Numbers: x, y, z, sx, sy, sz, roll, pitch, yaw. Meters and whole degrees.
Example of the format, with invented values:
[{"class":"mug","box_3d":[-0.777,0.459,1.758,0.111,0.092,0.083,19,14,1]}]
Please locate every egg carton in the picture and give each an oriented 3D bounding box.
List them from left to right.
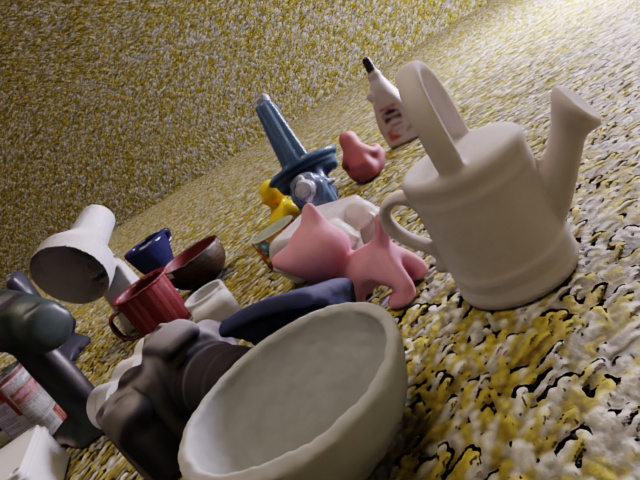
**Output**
[{"class":"egg carton","box_3d":[0.006,0.003,0.707,0.150,0.069,0.107,-14,25,47]}]

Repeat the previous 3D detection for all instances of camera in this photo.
[{"class":"camera","box_3d":[-0.112,0.130,0.504,0.136,0.101,0.143,-10,27,52]}]

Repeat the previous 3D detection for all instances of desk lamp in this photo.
[{"class":"desk lamp","box_3d":[-0.358,0.052,0.973,0.117,0.214,0.203,-27,17,17]}]

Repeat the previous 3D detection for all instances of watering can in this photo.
[{"class":"watering can","box_3d":[0.121,-0.055,0.442,0.173,0.194,0.101,-30,17,7]}]

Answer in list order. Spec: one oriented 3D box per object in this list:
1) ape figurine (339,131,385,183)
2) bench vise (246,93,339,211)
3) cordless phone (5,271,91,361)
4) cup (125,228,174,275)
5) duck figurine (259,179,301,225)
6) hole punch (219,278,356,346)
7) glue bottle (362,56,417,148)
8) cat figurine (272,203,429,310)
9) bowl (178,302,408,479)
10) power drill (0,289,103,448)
[{"class":"ape figurine","box_3d":[0.066,-0.149,0.992,0.077,0.092,0.076,-22,20,32]},{"class":"bench vise","box_3d":[-0.025,-0.124,0.859,0.121,0.220,0.207,-35,17,-9]},{"class":"cordless phone","box_3d":[-0.513,0.152,1.017,0.094,0.185,0.147,-31,17,4]},{"class":"cup","box_3d":[-0.324,0.037,1.164,0.091,0.095,0.118,-20,20,35]},{"class":"duck figurine","box_3d":[-0.074,-0.068,1.025,0.077,0.086,0.104,-36,17,-12]},{"class":"hole punch","box_3d":[-0.023,0.073,0.522,0.108,0.091,0.101,-24,19,26]},{"class":"glue bottle","box_3d":[0.124,-0.259,1.060,0.078,0.173,0.037,-23,19,28]},{"class":"cat figurine","box_3d":[0.022,0.014,0.559,0.127,0.118,0.067,-21,20,33]},{"class":"bowl","box_3d":[-0.006,0.120,0.383,0.167,0.075,0.167,-29,17,10]},{"class":"power drill","box_3d":[-0.335,0.144,0.676,0.228,0.209,0.076,-17,23,42]}]
